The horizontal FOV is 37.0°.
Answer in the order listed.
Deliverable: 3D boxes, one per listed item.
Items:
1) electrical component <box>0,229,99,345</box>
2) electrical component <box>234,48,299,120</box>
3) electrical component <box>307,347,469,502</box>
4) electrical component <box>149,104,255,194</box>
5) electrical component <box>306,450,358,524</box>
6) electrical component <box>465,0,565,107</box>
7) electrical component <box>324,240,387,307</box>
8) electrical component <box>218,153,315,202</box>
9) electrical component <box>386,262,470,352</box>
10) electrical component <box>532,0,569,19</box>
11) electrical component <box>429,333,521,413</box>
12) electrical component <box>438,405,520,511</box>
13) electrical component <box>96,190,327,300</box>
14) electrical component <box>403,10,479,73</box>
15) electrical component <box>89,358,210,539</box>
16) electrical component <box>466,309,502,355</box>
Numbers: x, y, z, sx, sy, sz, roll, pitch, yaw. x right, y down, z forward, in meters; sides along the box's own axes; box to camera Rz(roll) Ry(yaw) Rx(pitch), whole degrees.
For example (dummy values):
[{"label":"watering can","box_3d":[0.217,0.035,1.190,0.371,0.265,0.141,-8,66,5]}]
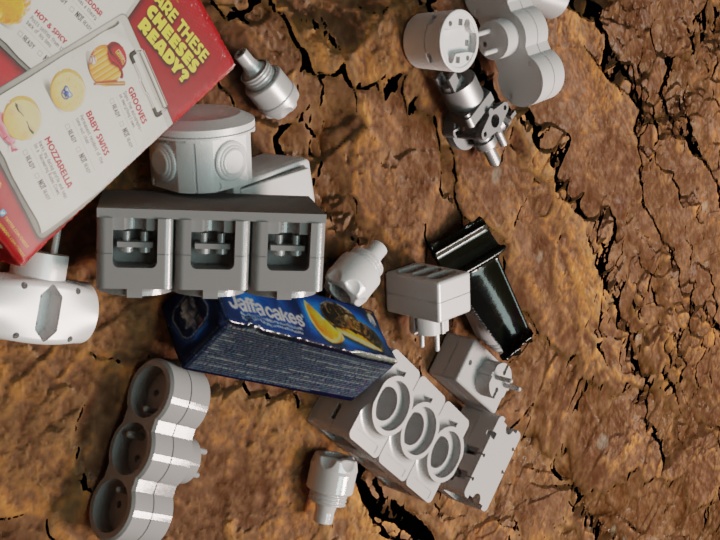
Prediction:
[{"label":"electrical component","box_3d":[-0.216,0.008,0.718,0.077,0.043,0.079,9,91,-47]},{"label":"electrical component","box_3d":[-0.076,-0.148,0.841,0.061,0.035,0.035,49,64,-38]},{"label":"electrical component","box_3d":[0.033,0.142,1.000,0.150,0.062,0.089,46,65,-42]},{"label":"electrical component","box_3d":[-0.116,-0.089,0.779,0.080,0.080,0.051,-20,118,-43]},{"label":"electrical component","box_3d":[-0.027,0.195,0.961,0.043,0.043,0.062,10,92,-47]},{"label":"electrical component","box_3d":[0.136,-0.219,1.013,0.074,0.052,0.138,-25,94,-41]},{"label":"electrical component","box_3d":[0.000,0.000,0.948,0.062,0.043,0.043,-50,130,-29]},{"label":"electrical component","box_3d":[-0.074,-0.052,0.843,0.096,0.061,0.061,-26,116,-41]},{"label":"electrical component","box_3d":[0.064,0.038,1.008,0.047,0.066,0.076,-18,111,-44]},{"label":"electrical component","box_3d":[0.173,-0.278,1.075,0.065,0.044,0.044,-1,99,-42]},{"label":"electrical component","box_3d":[0.127,0.108,1.082,0.083,0.076,0.047,43,68,-43]},{"label":"electrical component","box_3d":[0.114,0.191,1.101,0.050,0.056,0.089,45,66,-42]},{"label":"electrical component","box_3d":[-0.105,-0.017,0.748,0.150,0.089,0.061,1,102,-11]},{"label":"electrical component","box_3d":[0.072,-0.208,0.976,0.055,0.047,0.055,-12,107,-45]},{"label":"electrical component","box_3d":[-0.146,0.141,0.815,0.074,0.052,0.138,25,80,-47]},{"label":"electrical component","box_3d":[0.137,0.058,1.108,0.040,0.040,0.078,-50,131,-28]}]
